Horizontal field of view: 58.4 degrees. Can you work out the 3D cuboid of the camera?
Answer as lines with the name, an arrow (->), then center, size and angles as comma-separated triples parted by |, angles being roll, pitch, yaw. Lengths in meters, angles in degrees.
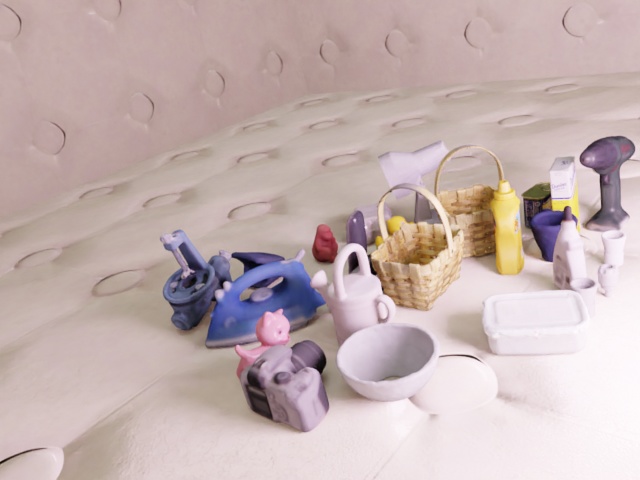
camera -> -0.042, 0.219, 0.934 | 0.142, 0.101, 0.137 | 8, 31, 40

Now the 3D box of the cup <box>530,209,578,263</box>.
cup -> 0.485, -0.008, 1.196 | 0.091, 0.095, 0.118 | -9, 23, 9

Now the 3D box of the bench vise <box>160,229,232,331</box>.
bench vise -> -0.282, 0.061, 1.267 | 0.121, 0.220, 0.207 | -7, 24, 13

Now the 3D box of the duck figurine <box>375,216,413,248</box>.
duck figurine -> 0.182, -0.015, 1.377 | 0.104, 0.086, 0.077 | -9, 23, 8

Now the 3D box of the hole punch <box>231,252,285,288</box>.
hole punch -> -0.146, 0.055, 1.378 | 0.108, 0.091, 0.101 | 8, 31, 40

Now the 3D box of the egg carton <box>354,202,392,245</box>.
egg carton -> 0.137, -0.045, 1.492 | 0.107, 0.069, 0.150 | -10, 23, 6

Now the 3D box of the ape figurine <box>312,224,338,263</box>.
ape figurine -> 0.013, 0.005, 1.410 | 0.075, 0.092, 0.078 | 5, 29, 36

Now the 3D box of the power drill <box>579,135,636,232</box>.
power drill -> 0.628, -0.128, 1.254 | 0.075, 0.209, 0.230 | 10, 32, 42

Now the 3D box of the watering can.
watering can -> 0.056, 0.099, 1.041 | 0.172, 0.194, 0.101 | -3, 25, 22

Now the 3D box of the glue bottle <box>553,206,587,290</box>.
glue bottle -> 0.457, 0.018, 1.049 | 0.037, 0.173, 0.078 | -14, 23, -3

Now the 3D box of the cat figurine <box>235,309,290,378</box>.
cat figurine -> -0.099, 0.182, 1.026 | 0.128, 0.118, 0.067 | -29, 28, -33

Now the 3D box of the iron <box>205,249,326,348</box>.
iron -> -0.124, 0.117, 1.160 | 0.259, 0.142, 0.118 | -19, 24, -14

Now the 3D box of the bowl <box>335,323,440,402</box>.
bowl -> 0.112, 0.206, 0.918 | 0.167, 0.075, 0.167 | -10, 23, 5

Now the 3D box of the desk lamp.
desk lamp -> 0.262, -0.139, 1.459 | 0.203, 0.214, 0.118 | -10, 23, 7

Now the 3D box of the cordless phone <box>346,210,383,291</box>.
cordless phone -> 0.063, 0.043, 1.178 | 0.093, 0.185, 0.148 | 0, 26, 27
